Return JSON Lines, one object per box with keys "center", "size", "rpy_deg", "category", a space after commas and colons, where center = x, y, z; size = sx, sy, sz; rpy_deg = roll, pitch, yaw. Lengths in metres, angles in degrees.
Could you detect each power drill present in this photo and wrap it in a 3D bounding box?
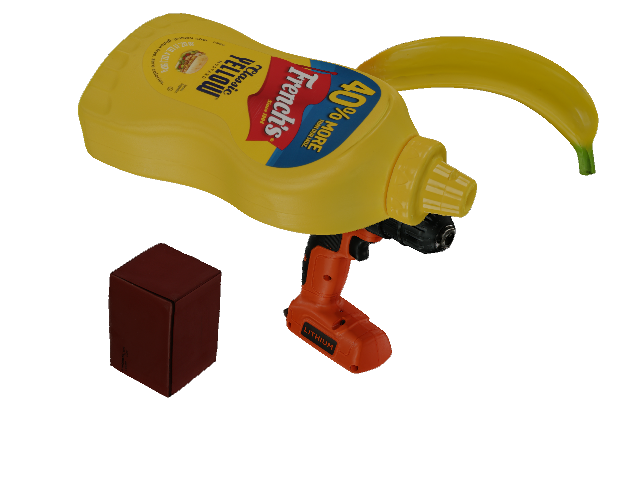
{"center": [0.035, 0.020, 0.939], "size": [0.057, 0.188, 0.185], "rpy_deg": [-19, 38, -38], "category": "power drill"}

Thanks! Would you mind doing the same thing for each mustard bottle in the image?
{"center": [-0.015, -0.051, 0.517], "size": [0.192, 0.058, 0.096], "rpy_deg": [22, 49, 21], "category": "mustard bottle"}

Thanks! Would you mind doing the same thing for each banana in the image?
{"center": [0.125, -0.112, 0.778], "size": [0.197, 0.069, 0.037], "rpy_deg": [20, -3, -7], "category": "banana"}

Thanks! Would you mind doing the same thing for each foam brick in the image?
{"center": [-0.102, 0.051, 0.695], "size": [0.053, 0.078, 0.051], "rpy_deg": [24, 36, 24], "category": "foam brick"}
